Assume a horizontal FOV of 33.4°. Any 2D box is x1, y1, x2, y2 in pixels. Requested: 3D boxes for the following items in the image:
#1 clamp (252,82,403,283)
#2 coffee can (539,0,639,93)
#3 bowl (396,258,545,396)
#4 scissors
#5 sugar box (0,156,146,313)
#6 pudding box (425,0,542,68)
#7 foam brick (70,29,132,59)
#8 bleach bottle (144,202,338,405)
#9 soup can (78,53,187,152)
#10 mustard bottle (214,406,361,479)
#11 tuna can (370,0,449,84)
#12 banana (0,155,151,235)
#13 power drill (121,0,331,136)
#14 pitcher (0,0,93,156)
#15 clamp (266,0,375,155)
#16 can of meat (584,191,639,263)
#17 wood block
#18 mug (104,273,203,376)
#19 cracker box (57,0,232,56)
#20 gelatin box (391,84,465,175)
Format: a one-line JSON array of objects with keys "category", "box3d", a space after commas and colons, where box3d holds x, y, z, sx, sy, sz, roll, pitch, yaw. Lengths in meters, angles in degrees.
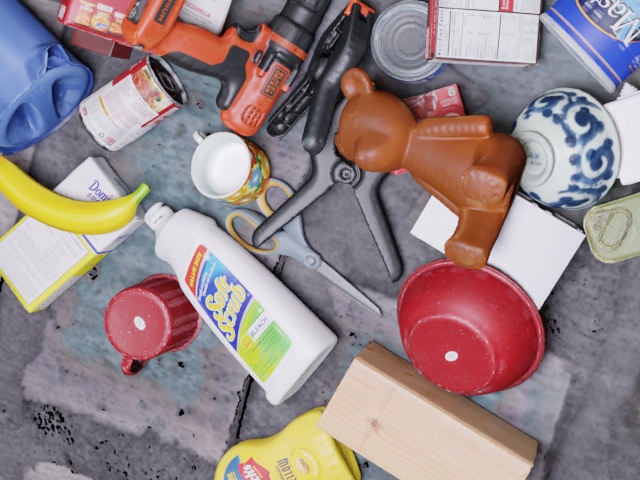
[{"category": "clamp", "box3d": [0.018, -0.067, 1.131, 0.164, 0.036, 0.210, 7, 95, 1]}, {"category": "coffee can", "box3d": [0.296, -0.225, 1.017, 0.140, 0.102, 0.103, -43, 84, 14]}, {"category": "bowl", "box3d": [0.142, 0.101, 1.079, 0.162, 0.055, 0.162, 15, 125, 23]}, {"category": "scissors", "box3d": [-0.008, 0.001, 1.164, 0.202, 0.016, 0.096, 24, 100, 11]}, {"category": "sugar box", "box3d": [-0.290, -0.006, 1.224, 0.176, 0.048, 0.093, -38, 84, 12]}, {"category": "pudding box", "box3d": [0.163, -0.220, 1.065, 0.113, 0.039, 0.090, 2, 97, -9]}, {"category": "foam brick", "box3d": [-0.233, -0.245, 1.183, 0.053, 0.051, 0.078, 22, 100, 11]}, {"category": "bleach bottle", "box3d": [-0.101, 0.058, 1.170, 0.251, 0.068, 0.103, 43, 118, 12]}, {"category": "soup can", "box3d": [-0.207, -0.150, 1.176, 0.102, 0.068, 0.068, -31, 87, 16]}, {"category": "mustard bottle", "box3d": [-0.058, 0.263, 1.180, 0.192, 0.058, 0.096, -27, 89, 16]}, {"category": "tuna can", "box3d": [0.096, -0.205, 1.107, 0.086, 0.033, 0.086, 1, 95, 15]}, {"category": "banana", "box3d": [-0.284, -0.045, 1.180, 0.198, 0.037, 0.069, 12, 76, 11]}, {"category": "power drill", "box3d": [-0.093, -0.220, 1.094, 0.187, 0.057, 0.184, 28, 95, -33]}, {"category": "pitcher", "box3d": [-0.382, -0.219, 1.195, 0.149, 0.145, 0.243, -43, 80, 2]}, {"category": "clamp", "box3d": [0.000, -0.170, 1.120, 0.120, 0.039, 0.171, 17, 79, 56]}, {"category": "can of meat", "box3d": [0.311, -0.019, 1.041, 0.102, 0.083, 0.057, -19, 90, 15]}, {"category": "wood block", "box3d": [0.113, 0.203, 1.112, 0.206, 0.090, 0.091, 31, 103, 10]}, {"category": "mug", "box3d": [-0.192, 0.098, 1.188, 0.093, 0.081, 0.117, 28, 101, 11]}, {"category": "cracker box", "box3d": [-0.164, -0.304, 1.111, 0.164, 0.072, 0.214, 14, 100, -26]}, {"category": "gelatin box", "box3d": [0.108, -0.114, 1.099, 0.089, 0.030, 0.073, -16, 95, -3]}]
